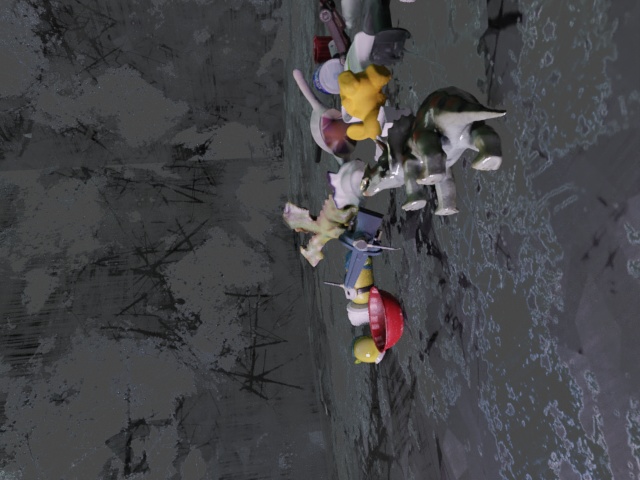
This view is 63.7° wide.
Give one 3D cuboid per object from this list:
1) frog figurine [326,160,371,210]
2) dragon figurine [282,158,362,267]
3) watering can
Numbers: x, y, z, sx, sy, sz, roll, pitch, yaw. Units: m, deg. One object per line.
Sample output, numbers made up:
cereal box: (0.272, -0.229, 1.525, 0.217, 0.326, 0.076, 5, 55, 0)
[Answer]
frog figurine: (0.108, -0.157, 1.406, 0.158, 0.122, 0.140, -20, 60, 44)
dragon figurine: (0.005, -0.080, 1.593, 0.125, 0.243, 0.400, -97, 6, -51)
watering can: (0.014, -0.376, 1.605, 0.344, 0.104, 0.226, 61, 175, -17)
